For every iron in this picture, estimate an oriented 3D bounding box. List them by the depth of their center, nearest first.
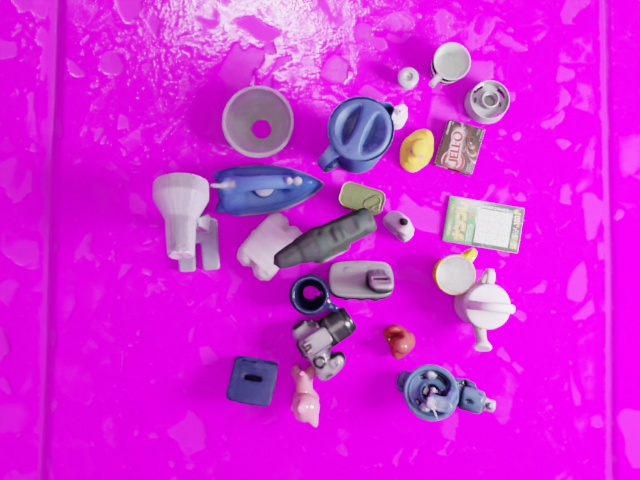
[{"bbox_3d":[-0.120,-0.124,1.296,0.258,0.141,0.119,-6,87,1],"label":"iron"}]

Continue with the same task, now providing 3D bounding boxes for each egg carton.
[{"bbox_3d":[-0.116,0.014,1.326,0.107,0.069,0.150,41,89,3],"label":"egg carton"}]

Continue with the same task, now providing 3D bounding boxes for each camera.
[{"bbox_3d":[0.023,0.227,1.298,0.137,0.101,0.143,-34,87,0],"label":"camera"}]

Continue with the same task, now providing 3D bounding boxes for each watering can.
[{"bbox_3d":[0.363,0.152,1.248,0.101,0.194,0.173,-14,87,1],"label":"watering can"}]

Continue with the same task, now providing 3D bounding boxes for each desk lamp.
[{"bbox_3d":[-0.289,-0.033,1.259,0.118,0.213,0.203,-5,87,1],"label":"desk lamp"}]

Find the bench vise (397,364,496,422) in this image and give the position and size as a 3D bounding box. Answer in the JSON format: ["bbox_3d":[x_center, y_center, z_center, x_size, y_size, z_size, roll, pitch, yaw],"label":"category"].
[{"bbox_3d":[0.277,0.328,1.229,0.207,0.219,0.121,-5,87,1],"label":"bench vise"}]

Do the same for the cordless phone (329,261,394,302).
[{"bbox_3d":[0.093,0.091,1.261,0.147,0.185,0.094,-3,87,1],"label":"cordless phone"}]

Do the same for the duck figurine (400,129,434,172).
[{"bbox_3d":[0.227,-0.212,1.321,0.077,0.086,0.104,28,88,2],"label":"duck figurine"}]

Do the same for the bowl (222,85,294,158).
[{"bbox_3d":[-0.141,-0.269,1.336,0.167,0.074,0.167,0,87,1],"label":"bowl"}]

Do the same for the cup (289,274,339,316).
[{"bbox_3d":[-0.009,0.130,1.306,0.117,0.095,0.092,27,88,2],"label":"cup"}]

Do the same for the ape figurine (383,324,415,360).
[{"bbox_3d":[0.181,0.234,1.299,0.076,0.092,0.078,11,88,2],"label":"ape figurine"}]

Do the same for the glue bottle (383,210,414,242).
[{"bbox_3d":[0.180,-0.034,1.271,0.037,0.173,0.078,-43,87,-1],"label":"glue bottle"}]

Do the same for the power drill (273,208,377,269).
[{"bbox_3d":[0.012,0.004,1.254,0.229,0.208,0.075,-27,87,0],"label":"power drill"}]

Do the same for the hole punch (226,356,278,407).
[{"bbox_3d":[-0.155,0.319,1.302,0.108,0.091,0.101,9,88,2],"label":"hole punch"}]

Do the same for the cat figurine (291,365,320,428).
[{"bbox_3d":[-0.034,0.351,1.285,0.067,0.118,0.128,-5,87,1],"label":"cat figurine"}]
